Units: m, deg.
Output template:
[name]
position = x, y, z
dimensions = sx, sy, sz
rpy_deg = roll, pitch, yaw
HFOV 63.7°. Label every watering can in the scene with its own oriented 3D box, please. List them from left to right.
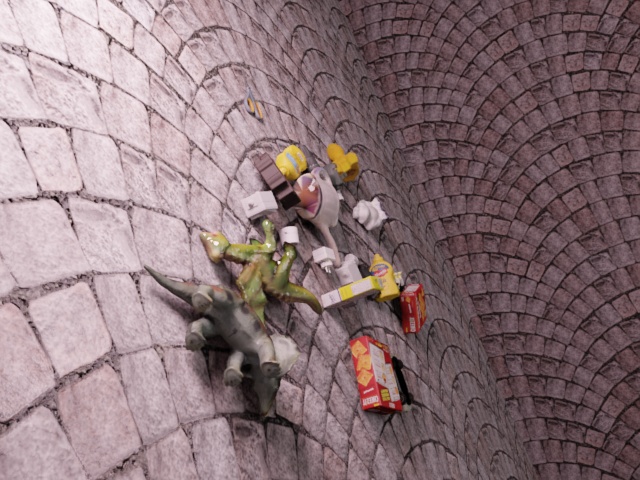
[watering can]
position = 0.005, -0.087, 1.722
dimensions = 0.223, 0.103, 0.352
rpy_deg = 17, 63, -59

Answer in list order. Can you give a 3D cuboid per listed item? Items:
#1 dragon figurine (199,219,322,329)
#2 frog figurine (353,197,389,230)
[dragon figurine]
position = -0.132, 0.112, 1.237
dimensions = 0.405, 0.121, 0.248
rpy_deg = 51, 37, -21
[frog figurine]
position = 0.197, -0.105, 2.209
dimensions = 0.161, 0.122, 0.137
rpy_deg = -18, 93, -32
